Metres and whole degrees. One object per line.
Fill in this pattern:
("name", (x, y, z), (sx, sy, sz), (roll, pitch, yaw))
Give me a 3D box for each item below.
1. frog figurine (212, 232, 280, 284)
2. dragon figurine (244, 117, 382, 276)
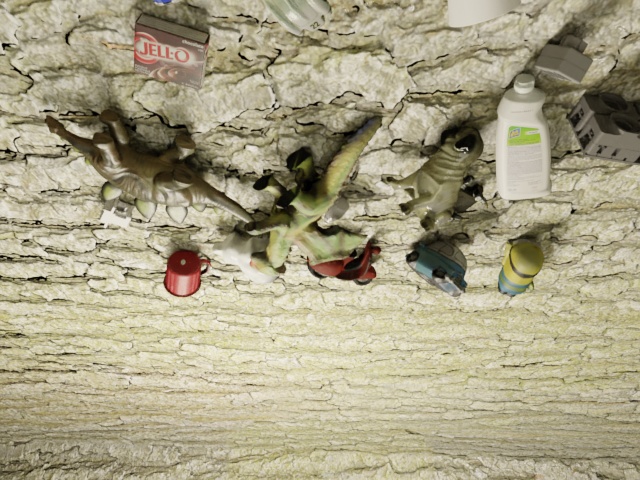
("frog figurine", (-0.164, 0.038, 1.176), (0.159, 0.124, 0.135), (3, 161, -18))
("dragon figurine", (0.003, -0.052, 1.037), (0.407, 0.125, 0.239), (-32, 131, 16))
